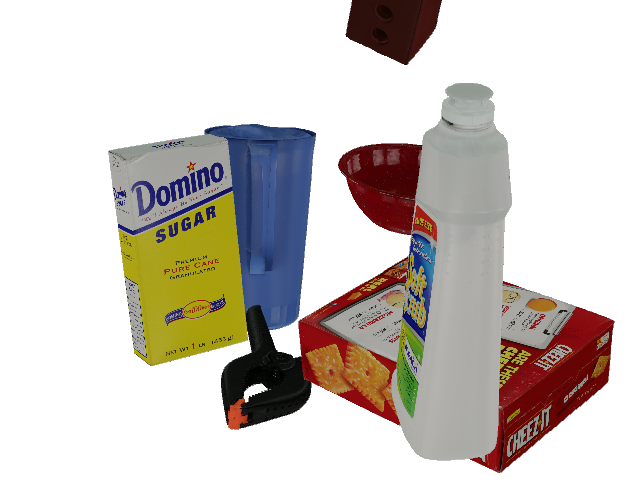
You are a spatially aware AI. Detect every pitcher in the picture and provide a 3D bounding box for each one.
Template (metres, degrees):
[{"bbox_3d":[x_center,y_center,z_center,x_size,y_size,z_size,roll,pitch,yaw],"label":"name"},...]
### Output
[{"bbox_3d":[-0.076,-0.016,1.288,0.145,0.243,0.148,12,17,38],"label":"pitcher"}]

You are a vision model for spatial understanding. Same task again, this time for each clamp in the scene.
[{"bbox_3d":[-0.033,0.138,1.126,0.165,0.036,0.209,12,26,13],"label":"clamp"}]

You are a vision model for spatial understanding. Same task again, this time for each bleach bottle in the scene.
[{"bbox_3d":[0.087,0.017,0.693,0.068,0.251,0.102,-3,30,-5],"label":"bleach bottle"}]

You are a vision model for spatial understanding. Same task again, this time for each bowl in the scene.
[{"bbox_3d":[0.096,-0.047,1.085,0.162,0.055,0.162,4,24,-2],"label":"bowl"}]

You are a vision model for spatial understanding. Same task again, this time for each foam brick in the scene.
[{"bbox_3d":[0.056,-0.174,0.753,0.053,0.051,0.078,27,-34,12],"label":"foam brick"}]

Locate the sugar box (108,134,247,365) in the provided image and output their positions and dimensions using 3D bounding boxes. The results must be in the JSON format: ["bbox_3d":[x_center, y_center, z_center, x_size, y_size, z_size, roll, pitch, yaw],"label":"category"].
[{"bbox_3d":[-0.116,0.006,0.882,0.093,0.176,0.048,-14,20,-28],"label":"sugar box"}]

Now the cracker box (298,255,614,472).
[{"bbox_3d":[0.113,0.095,0.910,0.214,0.072,0.163,21,36,40],"label":"cracker box"}]
